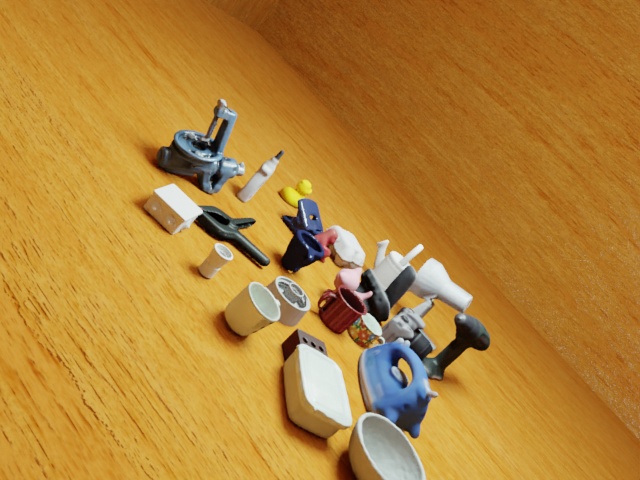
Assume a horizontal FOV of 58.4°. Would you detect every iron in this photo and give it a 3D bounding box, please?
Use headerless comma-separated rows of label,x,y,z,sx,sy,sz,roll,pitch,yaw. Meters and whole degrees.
iron,0.171,0.296,1.260,0.119,0.141,0.258,33,22,-29

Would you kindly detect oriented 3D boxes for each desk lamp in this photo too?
desk lamp,0.329,0.191,1.690,0.203,0.213,0.118,51,20,19

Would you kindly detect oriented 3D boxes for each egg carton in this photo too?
egg carton,0.072,0.023,1.738,0.108,0.069,0.150,26,26,-43

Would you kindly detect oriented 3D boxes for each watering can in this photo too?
watering can,0.238,0.077,1.774,0.173,0.194,0.101,40,19,-11

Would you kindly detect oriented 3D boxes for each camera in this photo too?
camera,0.241,0.260,1.541,0.137,0.100,0.143,47,19,8

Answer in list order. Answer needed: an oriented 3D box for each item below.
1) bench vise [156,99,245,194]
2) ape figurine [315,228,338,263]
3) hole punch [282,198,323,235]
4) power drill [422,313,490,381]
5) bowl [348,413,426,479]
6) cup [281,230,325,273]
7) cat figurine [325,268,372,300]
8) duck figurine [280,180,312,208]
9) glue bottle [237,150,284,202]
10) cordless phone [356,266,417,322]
bench vise,-0.255,-0.230,1.371,0.121,0.219,0.208,53,21,24
ape figurine,0.015,0.006,1.624,0.076,0.092,0.078,41,19,-9
hole punch,-0.035,-0.057,1.657,0.101,0.091,0.109,52,20,21
power drill,0.368,0.291,1.569,0.231,0.208,0.075,22,29,-48
bowl,0.105,0.398,1.017,0.168,0.074,0.167,39,20,-16
cup,-0.049,0.042,1.414,0.092,0.095,0.117,36,20,-22
cat figurine,0.077,0.124,1.463,0.128,0.117,0.067,35,21,-24
duck figurine,-0.068,-0.154,1.799,0.105,0.086,0.077,16,33,-54
glue bottle,-0.154,-0.176,1.536,0.037,0.173,0.078,41,19,-8
cordless phone,0.186,0.122,1.588,0.094,0.185,0.147,27,25,-41
